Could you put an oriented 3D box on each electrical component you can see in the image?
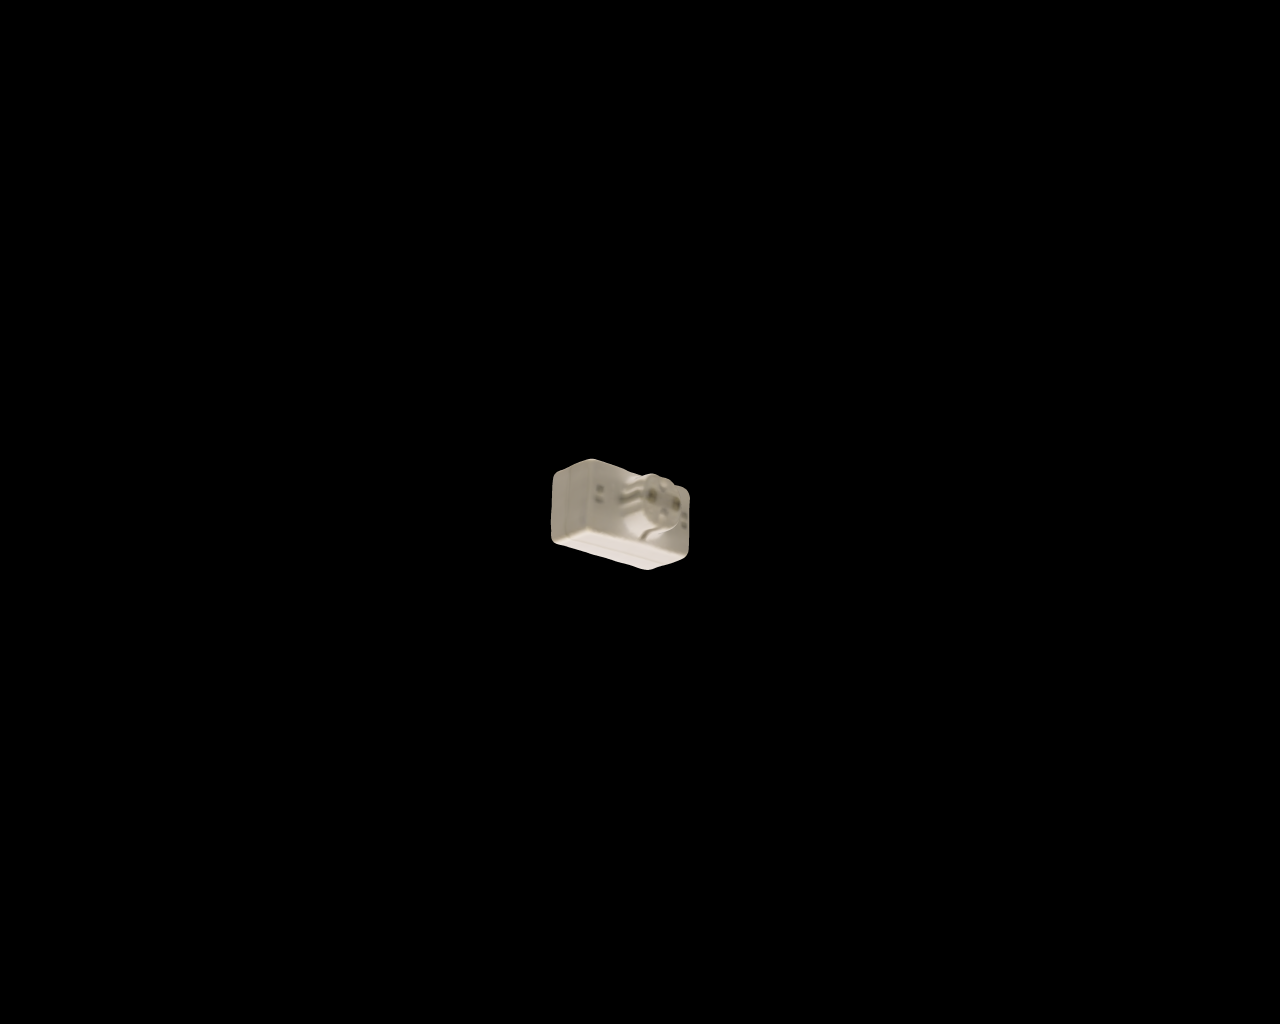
[{"bbox_3d":[0.001,-0.003,0.650,0.083,0.047,0.075,17,-27,-38],"label":"electrical component"}]
